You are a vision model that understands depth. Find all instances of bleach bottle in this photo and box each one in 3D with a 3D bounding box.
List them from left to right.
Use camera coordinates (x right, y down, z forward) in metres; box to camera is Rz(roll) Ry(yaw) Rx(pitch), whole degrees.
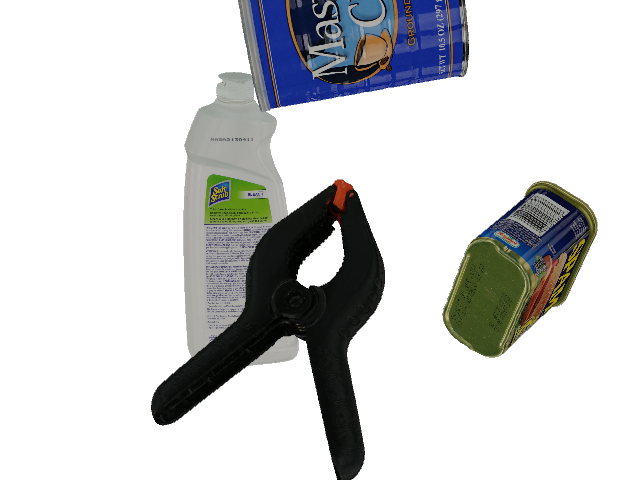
[{"bbox_3d":[-0.066,-0.017,0.914,0.102,0.251,0.068,-3,22,-15],"label":"bleach bottle"}]

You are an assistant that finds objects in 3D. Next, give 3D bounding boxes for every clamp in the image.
[{"bbox_3d":[-0.004,0.049,0.590,0.120,0.171,0.039,25,-18,15],"label":"clamp"}]

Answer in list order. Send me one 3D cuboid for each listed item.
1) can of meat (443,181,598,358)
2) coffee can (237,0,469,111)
[{"bbox_3d":[0.136,0.022,0.735,0.057,0.102,0.083,36,49,23],"label":"can of meat"},{"bbox_3d":[0.019,-0.149,0.714,0.140,0.103,0.103,-10,0,0],"label":"coffee can"}]
